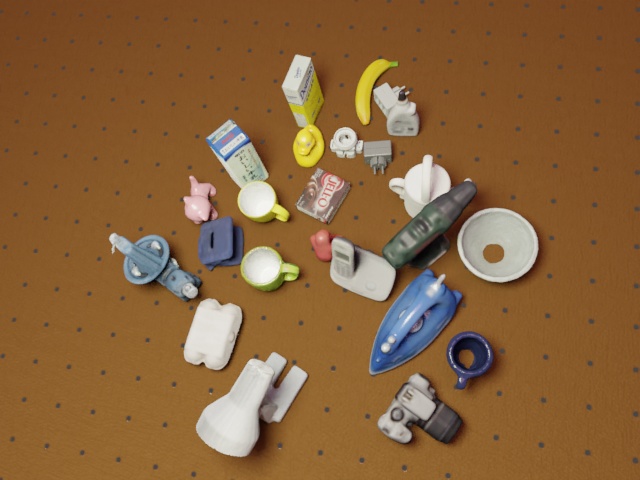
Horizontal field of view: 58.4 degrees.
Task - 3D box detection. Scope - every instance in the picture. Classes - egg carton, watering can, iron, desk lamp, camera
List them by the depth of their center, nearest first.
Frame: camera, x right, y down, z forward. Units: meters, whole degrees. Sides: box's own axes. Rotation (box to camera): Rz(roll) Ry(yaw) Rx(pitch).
[{"bbox_3d":[0.206,0.360,1.154,0.136,0.101,0.143,34,80,17],"label":"camera"},{"bbox_3d":[-0.136,0.323,1.156,0.117,0.214,0.203,29,79,16],"label":"desk lamp"},{"bbox_3d":[0.185,0.175,1.194,0.118,0.141,0.258,38,81,17],"label":"iron"},{"bbox_3d":[0.242,-0.119,1.251,0.172,0.194,0.101,-14,71,4],"label":"watering can"},{"bbox_3d":[-0.238,0.211,1.283,0.107,0.069,0.150,11,75,12],"label":"egg carton"}]

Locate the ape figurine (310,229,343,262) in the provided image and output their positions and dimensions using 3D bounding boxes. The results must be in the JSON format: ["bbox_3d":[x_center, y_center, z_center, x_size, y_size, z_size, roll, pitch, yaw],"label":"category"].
[{"bbox_3d":[0.012,0.005,1.300,0.077,0.092,0.076,23,77,15],"label":"ape figurine"}]

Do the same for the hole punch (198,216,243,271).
[{"bbox_3d":[-0.237,0.008,1.336,0.101,0.091,0.108,-5,72,7],"label":"hole punch"}]

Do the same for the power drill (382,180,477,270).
[{"bbox_3d":[0.232,-0.016,1.213,0.230,0.208,0.075,-40,71,-5],"label":"power drill"}]

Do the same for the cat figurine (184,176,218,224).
[{"bbox_3d":[-0.290,-0.092,1.361,0.067,0.118,0.128,-13,71,4],"label":"cat figurine"}]

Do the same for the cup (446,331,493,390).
[{"bbox_3d":[0.301,0.253,1.177,0.091,0.095,0.118,15,75,13],"label":"cup"}]

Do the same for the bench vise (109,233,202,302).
[{"bbox_3d":[-0.361,0.047,1.273,0.207,0.220,0.121,14,75,13],"label":"bench vise"}]

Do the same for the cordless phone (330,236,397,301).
[{"bbox_3d":[0.089,0.055,1.223,0.147,0.185,0.094,20,76,14],"label":"cordless phone"}]

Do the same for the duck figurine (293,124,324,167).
[{"bbox_3d":[-0.032,-0.239,1.387,0.077,0.086,0.104,8,74,11],"label":"duck figurine"}]

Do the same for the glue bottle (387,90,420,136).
[{"bbox_3d":[0.192,-0.296,1.326,0.078,0.173,0.037,5,73,10],"label":"glue bottle"}]

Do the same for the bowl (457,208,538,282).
[{"bbox_3d":[0.382,0.019,1.250,0.167,0.075,0.167,-2,72,8],"label":"bowl"}]
